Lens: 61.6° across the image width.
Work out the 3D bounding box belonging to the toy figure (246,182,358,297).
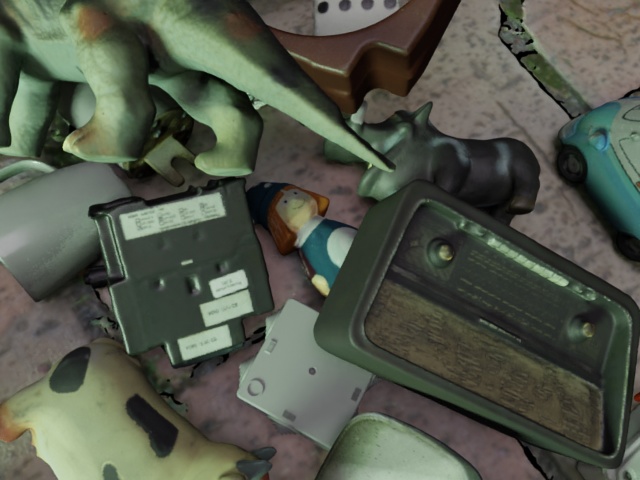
[{"bbox_3d":[0.000,-0.001,0.447,0.154,0.057,0.064,41,33,9],"label":"toy figure"}]

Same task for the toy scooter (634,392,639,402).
[{"bbox_3d":[0.251,0.156,0.344,0.135,0.075,0.184,40,71,8],"label":"toy scooter"}]

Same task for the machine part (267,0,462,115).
[{"bbox_3d":[0.011,-0.216,0.419,0.201,0.087,0.201,26,87,11],"label":"machine part"}]

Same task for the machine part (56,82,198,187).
[{"bbox_3d":[-0.194,-0.133,0.462,0.243,0.079,0.079,41,74,10],"label":"machine part"}]

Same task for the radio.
[{"bbox_3d":[0.123,0.061,0.395,0.229,0.073,0.131,28,71,-15],"label":"radio"}]

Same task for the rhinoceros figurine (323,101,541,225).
[{"bbox_3d":[0.097,-0.066,0.464,0.190,0.073,0.112,9,73,-2],"label":"rhinoceros figurine"}]

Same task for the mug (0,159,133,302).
[{"bbox_3d":[-0.211,-0.021,0.430,0.107,0.080,0.110,-36,70,-25],"label":"mug"}]

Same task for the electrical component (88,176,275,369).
[{"bbox_3d":[-0.101,0.026,0.405,0.115,0.058,0.134,-13,103,-17],"label":"electrical component"}]

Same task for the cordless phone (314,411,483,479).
[{"bbox_3d":[-0.002,0.168,0.329,0.184,0.089,0.146,31,83,-23],"label":"cordless phone"}]

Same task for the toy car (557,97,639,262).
[{"bbox_3d":[0.292,-0.063,0.464,0.109,0.103,0.161,-20,73,-9],"label":"toy car"}]

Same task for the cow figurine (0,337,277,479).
[{"bbox_3d":[-0.117,0.153,0.376,0.127,0.085,0.195,-42,79,-9],"label":"cow figurine"}]

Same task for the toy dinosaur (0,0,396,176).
[{"bbox_3d":[-0.146,-0.144,0.352,0.405,0.131,0.192,5,97,9],"label":"toy dinosaur"}]
